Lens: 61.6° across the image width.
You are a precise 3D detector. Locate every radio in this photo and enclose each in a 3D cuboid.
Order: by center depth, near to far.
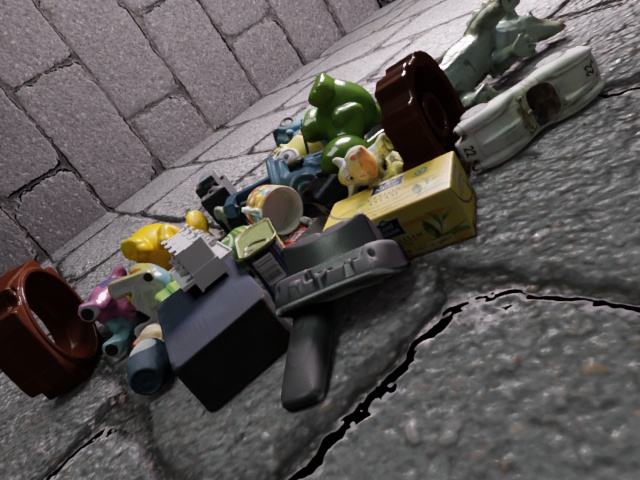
[{"bbox_3d":[-0.126,0.101,0.675,0.131,0.073,0.230,-38,23,-10],"label":"radio"}]

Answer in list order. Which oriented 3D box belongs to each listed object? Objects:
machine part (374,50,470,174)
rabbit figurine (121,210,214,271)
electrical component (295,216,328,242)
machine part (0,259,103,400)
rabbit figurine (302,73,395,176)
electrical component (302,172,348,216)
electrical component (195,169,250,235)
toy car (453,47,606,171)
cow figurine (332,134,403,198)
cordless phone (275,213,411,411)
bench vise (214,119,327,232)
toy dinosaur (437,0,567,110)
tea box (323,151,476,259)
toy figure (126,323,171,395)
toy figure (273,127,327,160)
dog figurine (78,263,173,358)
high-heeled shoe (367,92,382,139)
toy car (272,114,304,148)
[{"bbox_3d":[0.140,-0.158,0.708,0.056,0.179,0.179,-21,25,37],"label":"machine part"},{"bbox_3d":[-0.263,0.018,1.039,0.173,0.121,0.162,-5,24,28],"label":"rabbit figurine"},{"bbox_3d":[-0.002,-0.002,0.736,0.094,0.021,0.063,26,58,35],"label":"electrical component"},{"bbox_3d":[-0.461,0.144,0.893,0.087,0.200,0.202,-31,21,1],"label":"machine part"},{"bbox_3d":[0.045,-0.155,0.858,0.121,0.159,0.170,123,156,-49],"label":"rabbit figurine"},{"bbox_3d":[0.027,-0.056,0.771,0.048,0.074,0.119,-53,20,-6],"label":"electrical component"},{"bbox_3d":[-0.185,-0.071,1.042,0.058,0.134,0.115,-35,23,1],"label":"electrical component"},{"bbox_3d":[0.258,-0.162,0.669,0.202,0.073,0.056,-34,21,0],"label":"toy car"},{"bbox_3d":[0.069,-0.094,0.727,0.098,0.068,0.167,-25,-11,38],"label":"cow figurine"},{"bbox_3d":[0.018,0.074,0.540,0.147,0.088,0.184,-24,35,24],"label":"cordless phone"},{"bbox_3d":[-0.070,-0.095,0.940,0.241,0.128,0.224,-22,28,8],"label":"bench vise"},{"bbox_3d":[0.234,-0.269,0.892,0.405,0.131,0.192,-44,5,-5],"label":"toy dinosaur"},{"bbox_3d":[0.092,-0.026,0.632,0.170,0.068,0.098,-24,24,27],"label":"tea box"},{"bbox_3d":[-0.227,0.153,0.738,0.064,0.057,0.155,2,16,-11],"label":"toy figure"},{"bbox_3d":[-0.014,-0.186,1.075,0.180,0.089,0.082,-48,18,-12],"label":"toy figure"},{"bbox_3d":[-0.327,0.095,0.938,0.191,0.108,0.219,-33,17,-1],"label":"dog figurine"},{"bbox_3d":[0.151,-0.239,1.040,0.145,0.086,0.249,-11,29,-27],"label":"high-heeled shoe"},{"bbox_3d":[-0.014,-0.216,1.170,0.162,0.109,0.103,-21,48,4],"label":"toy car"}]
